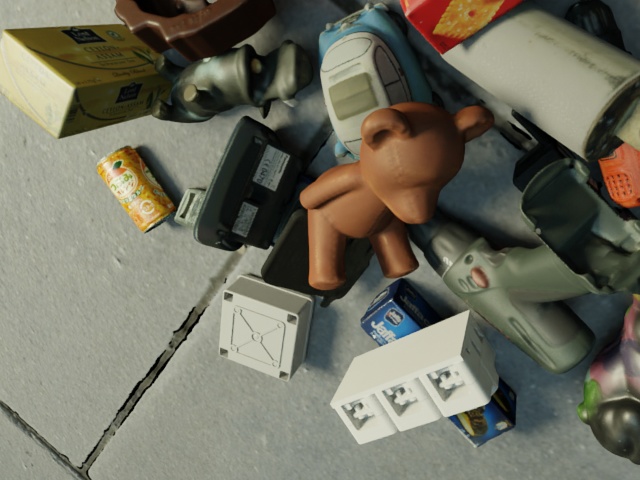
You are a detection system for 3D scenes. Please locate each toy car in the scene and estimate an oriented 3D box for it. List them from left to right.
[{"bbox_3d":[0.051,-0.140,0.518,0.109,0.103,0.161,-14,108,26],"label":"toy car"}]

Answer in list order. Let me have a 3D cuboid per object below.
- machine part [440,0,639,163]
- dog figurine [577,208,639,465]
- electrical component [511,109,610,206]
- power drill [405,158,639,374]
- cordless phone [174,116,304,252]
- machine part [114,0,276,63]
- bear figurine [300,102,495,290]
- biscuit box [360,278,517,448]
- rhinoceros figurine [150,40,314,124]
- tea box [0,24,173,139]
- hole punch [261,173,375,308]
[{"bbox_3d":[0.176,-0.141,0.435,0.243,0.079,0.079,50,127,34],"label":"machine part"},{"bbox_3d":[0.311,0.084,0.504,0.192,0.108,0.219,-25,96,33],"label":"dog figurine"},{"bbox_3d":[0.208,-0.067,0.498,0.119,0.075,0.048,42,121,-3],"label":"electrical component"},{"bbox_3d":[0.173,0.014,0.486,0.232,0.086,0.207,48,155,12],"label":"power drill"},{"bbox_3d":[-0.113,-0.065,0.631,0.184,0.088,0.146,16,83,58],"label":"cordless phone"},{"bbox_3d":[-0.115,-0.255,0.499,0.179,0.056,0.179,-2,81,13],"label":"machine part"},{"bbox_3d":[0.062,-0.033,0.464,0.196,0.120,0.132,158,104,-66],"label":"bear figurine"},{"bbox_3d":[0.138,0.140,0.624,0.202,0.063,0.059,45,120,-1],"label":"biscuit box"},{"bbox_3d":[-0.095,-0.162,0.569,0.190,0.112,0.073,-4,78,38],"label":"rhinoceros figurine"},{"bbox_3d":[-0.248,-0.179,0.588,0.098,0.170,0.068,38,122,2],"label":"tea box"},{"bbox_3d":[-0.001,-0.002,0.619,0.116,0.092,0.142,19,120,-23],"label":"hole punch"}]
